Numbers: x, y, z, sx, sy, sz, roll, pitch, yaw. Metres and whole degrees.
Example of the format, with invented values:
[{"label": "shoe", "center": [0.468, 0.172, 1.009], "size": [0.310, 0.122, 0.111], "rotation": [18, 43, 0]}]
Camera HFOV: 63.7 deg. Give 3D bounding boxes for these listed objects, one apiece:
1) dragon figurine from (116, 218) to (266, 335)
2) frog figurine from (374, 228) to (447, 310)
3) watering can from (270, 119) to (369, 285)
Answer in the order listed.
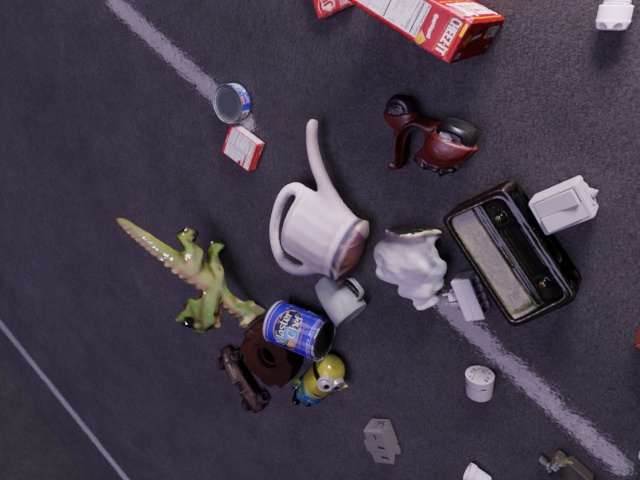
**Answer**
[{"label": "dragon figurine", "center": [-0.300, 0.106, 1.220], "size": [0.120, 0.406, 0.248], "rotation": [-44, 43, 24]}, {"label": "frog figurine", "center": [0.173, 0.061, 0.985], "size": [0.137, 0.123, 0.159], "rotation": [-3, 96, 15]}, {"label": "watering can", "center": [0.003, -0.054, 1.064], "size": [0.226, 0.105, 0.340], "rotation": [31, 121, 19]}]
